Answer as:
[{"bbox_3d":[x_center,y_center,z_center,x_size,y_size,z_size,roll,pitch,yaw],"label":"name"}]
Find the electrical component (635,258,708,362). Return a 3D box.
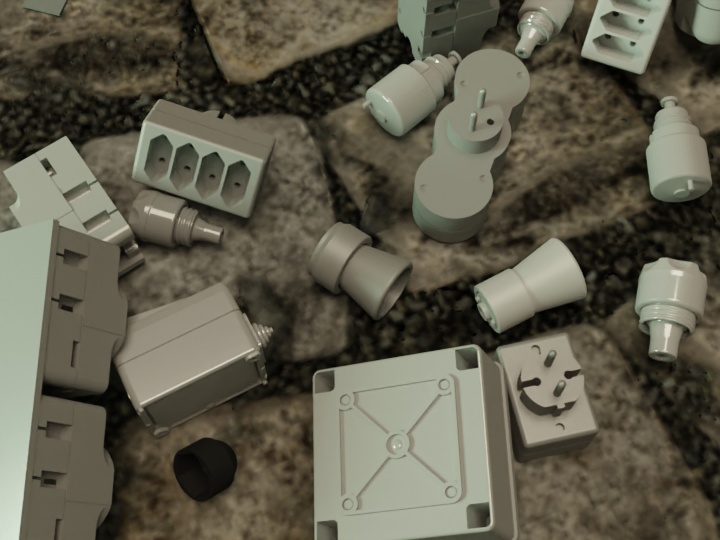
[{"bbox_3d":[0.198,0.027,0.688,0.043,0.043,0.062,12,68,6],"label":"electrical component"}]

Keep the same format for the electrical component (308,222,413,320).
[{"bbox_3d":[0.000,0.000,0.699,0.055,0.045,0.045,32,70,14],"label":"electrical component"}]

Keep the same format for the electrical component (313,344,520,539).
[{"bbox_3d":[0.031,0.108,0.626,0.109,0.056,0.108,-11,64,20],"label":"electrical component"}]

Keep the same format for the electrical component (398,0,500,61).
[{"bbox_3d":[0.062,-0.191,0.760,0.056,0.089,0.050,-18,67,-8],"label":"electrical component"}]

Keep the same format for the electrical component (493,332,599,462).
[{"bbox_3d":[0.113,0.071,0.650,0.047,0.076,0.065,-12,66,-5],"label":"electrical component"}]

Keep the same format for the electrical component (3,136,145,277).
[{"bbox_3d":[-0.192,-0.033,0.711,0.056,0.050,0.089,-33,69,-14],"label":"electrical component"}]

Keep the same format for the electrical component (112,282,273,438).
[{"bbox_3d":[-0.102,0.050,0.667,0.096,0.061,0.061,-26,69,-11],"label":"electrical component"}]

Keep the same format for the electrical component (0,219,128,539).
[{"bbox_3d":[-0.198,0.076,0.622,0.105,0.060,0.186,-10,70,34],"label":"electrical component"}]

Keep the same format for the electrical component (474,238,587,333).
[{"bbox_3d":[0.107,0.013,0.696,0.065,0.044,0.044,-27,68,-6],"label":"electrical component"}]

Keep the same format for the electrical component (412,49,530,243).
[{"bbox_3d":[0.076,-0.093,0.725,0.052,0.073,0.138,18,67,8],"label":"electrical component"}]

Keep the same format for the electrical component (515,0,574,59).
[{"bbox_3d":[0.131,-0.181,0.787,0.035,0.035,0.061,25,71,11],"label":"electrical component"}]

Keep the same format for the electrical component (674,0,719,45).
[{"bbox_3d":[0.259,-0.204,0.773,0.054,0.059,0.095,-3,41,0],"label":"electrical component"}]

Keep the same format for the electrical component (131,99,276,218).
[{"bbox_3d":[-0.102,-0.084,0.733,0.083,0.047,0.075,18,33,-3],"label":"electrical component"}]

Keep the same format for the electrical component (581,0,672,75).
[{"bbox_3d":[0.197,-0.191,0.779,0.047,0.065,0.076,19,38,8],"label":"electrical component"}]

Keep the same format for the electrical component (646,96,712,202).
[{"bbox_3d":[0.217,-0.083,0.739,0.040,0.040,0.078,0,66,0],"label":"electrical component"}]

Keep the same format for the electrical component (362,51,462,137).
[{"bbox_3d":[0.040,-0.128,0.759,0.078,0.040,0.040,-39,71,-16],"label":"electrical component"}]

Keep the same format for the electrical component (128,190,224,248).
[{"bbox_3d":[-0.121,-0.031,0.719,0.061,0.035,0.035,16,67,5],"label":"electrical component"}]
